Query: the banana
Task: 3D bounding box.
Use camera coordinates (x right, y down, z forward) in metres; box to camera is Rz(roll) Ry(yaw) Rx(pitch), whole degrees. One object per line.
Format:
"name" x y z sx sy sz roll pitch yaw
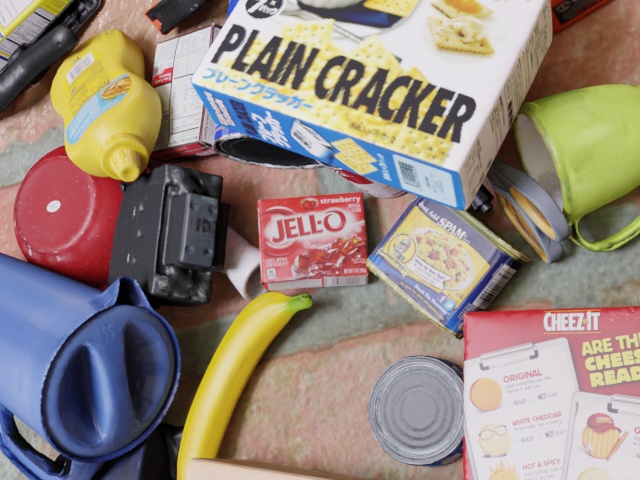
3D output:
"banana" -0.074 0.118 0.891 0.198 0.037 0.070 -61 19 5

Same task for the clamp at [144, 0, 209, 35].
"clamp" -0.077 -0.246 0.942 0.210 0.164 0.036 -33 107 22

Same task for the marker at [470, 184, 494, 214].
"marker" 0.095 -0.070 0.827 0.020 0.020 0.121 -39 75 13

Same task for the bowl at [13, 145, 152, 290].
"bowl" -0.232 -0.028 0.999 0.162 0.055 0.162 -6 77 25

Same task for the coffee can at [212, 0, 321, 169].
"coffee can" -0.033 -0.140 0.902 0.103 0.102 0.140 1 79 25

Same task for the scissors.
"scissors" 0.125 -0.066 0.792 0.016 0.096 0.202 -36 95 -7

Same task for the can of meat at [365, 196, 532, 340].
"can of meat" 0.098 0.016 0.833 0.102 0.057 0.084 41 99 26

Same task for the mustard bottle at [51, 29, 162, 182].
"mustard bottle" -0.187 -0.111 0.953 0.096 0.058 0.192 -40 40 10

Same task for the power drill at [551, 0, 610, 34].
"power drill" 0.189 -0.274 0.854 0.185 0.057 0.188 -33 65 18

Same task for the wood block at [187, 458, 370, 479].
"wood block" 0.005 0.225 0.812 0.206 0.090 0.091 2 80 26

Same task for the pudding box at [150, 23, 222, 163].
"pudding box" -0.114 -0.130 0.959 0.090 0.039 0.113 -5 78 46

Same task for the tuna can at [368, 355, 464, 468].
"tuna can" 0.081 0.133 0.827 0.086 0.033 0.086 -6 76 24

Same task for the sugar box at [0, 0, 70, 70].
"sugar box" -0.311 -0.248 1.090 0.176 0.048 0.093 -38 65 17

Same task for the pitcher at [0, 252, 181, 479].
"pitcher" -0.246 0.097 0.919 0.243 0.145 0.149 18 51 42

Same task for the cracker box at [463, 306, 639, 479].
"cracker box" 0.188 0.158 0.752 0.164 0.072 0.213 -4 76 24

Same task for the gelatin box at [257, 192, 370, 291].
"gelatin box" -0.006 0.001 0.879 0.089 0.030 0.073 -4 70 0

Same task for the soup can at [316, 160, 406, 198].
"soup can" 0.039 -0.077 0.854 0.069 0.102 0.068 -6 76 24

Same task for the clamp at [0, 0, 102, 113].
"clamp" -0.279 -0.181 1.051 0.172 0.120 0.039 -30 111 30
